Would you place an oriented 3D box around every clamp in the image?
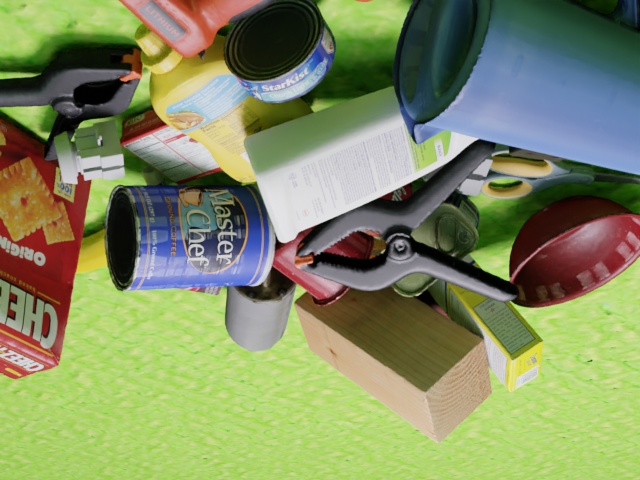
[{"bbox_3d":[0.082,0.007,1.001,0.210,0.036,0.164,-16,111,11],"label":"clamp"},{"bbox_3d":[-0.232,-0.130,0.940,0.172,0.039,0.120,-27,148,33],"label":"clamp"}]

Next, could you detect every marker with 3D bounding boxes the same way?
[{"bbox_3d":[-0.156,-0.024,1.093,0.020,0.020,0.121,-6,127,12],"label":"marker"}]

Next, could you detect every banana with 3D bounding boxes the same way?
[{"bbox_3d":[-0.244,0.001,1.164,0.198,0.037,0.069,-17,145,29],"label":"banana"}]

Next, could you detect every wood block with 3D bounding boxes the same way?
[{"bbox_3d":[0.078,0.116,1.161,0.206,0.090,0.091,32,151,40],"label":"wood block"}]

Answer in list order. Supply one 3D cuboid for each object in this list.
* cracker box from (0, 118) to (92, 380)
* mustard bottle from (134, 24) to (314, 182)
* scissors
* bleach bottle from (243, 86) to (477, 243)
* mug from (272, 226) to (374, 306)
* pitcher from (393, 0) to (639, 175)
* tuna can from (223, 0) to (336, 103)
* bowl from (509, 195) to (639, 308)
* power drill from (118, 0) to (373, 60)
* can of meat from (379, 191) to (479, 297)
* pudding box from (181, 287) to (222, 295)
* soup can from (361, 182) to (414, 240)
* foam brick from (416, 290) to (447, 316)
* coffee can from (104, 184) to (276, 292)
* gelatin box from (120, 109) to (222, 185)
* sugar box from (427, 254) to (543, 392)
[{"bbox_3d":[-0.303,-0.001,0.989,0.072,0.213,0.164,-19,144,31],"label":"cracker box"},{"bbox_3d":[-0.090,-0.125,0.921,0.096,0.058,0.191,-27,140,23],"label":"mustard bottle"},{"bbox_3d":[0.245,-0.057,1.063,0.201,0.016,0.096,13,149,-19],"label":"scissors"},{"bbox_3d":[0.066,-0.086,0.929,0.251,0.068,0.102,-20,138,-2],"label":"bleach bottle"},{"bbox_3d":[-0.007,0.001,1.090,0.081,0.117,0.093,37,108,-20],"label":"mug"},{"bbox_3d":[0.194,-0.136,0.840,0.242,0.145,0.149,12,160,-24],"label":"pitcher"},{"bbox_3d":[-0.032,-0.152,0.848,0.086,0.086,0.033,-11,149,20],"label":"tuna can"},{"bbox_3d":[0.256,0.003,1.097,0.162,0.055,0.162,-16,149,-10],"label":"bowl"},{"bbox_3d":[-0.061,-0.214,0.773,0.188,0.057,0.184,-16,145,27],"label":"power drill"},{"bbox_3d":[0.111,-0.001,1.066,0.102,0.084,0.057,-42,93,20],"label":"can of meat"},{"bbox_3d":[-0.147,0.017,1.183,0.090,0.039,0.114,9,148,-10],"label":"pudding box"},{"bbox_3d":[0.032,-0.049,1.037,0.102,0.068,0.069,23,143,-30],"label":"soup can"},{"bbox_3d":[0.125,0.062,1.231,0.078,0.053,0.051,-2,149,5],"label":"foam brick"},{"bbox_3d":[-0.128,-0.003,1.040,0.140,0.103,0.103,-2,153,-28],"label":"coffee can"},{"bbox_3d":[-0.133,-0.092,1.008,0.073,0.030,0.089,-17,145,30],"label":"gelatin box"},{"bbox_3d":[0.166,0.071,1.134,0.048,0.176,0.093,-30,151,-9],"label":"sugar box"}]
